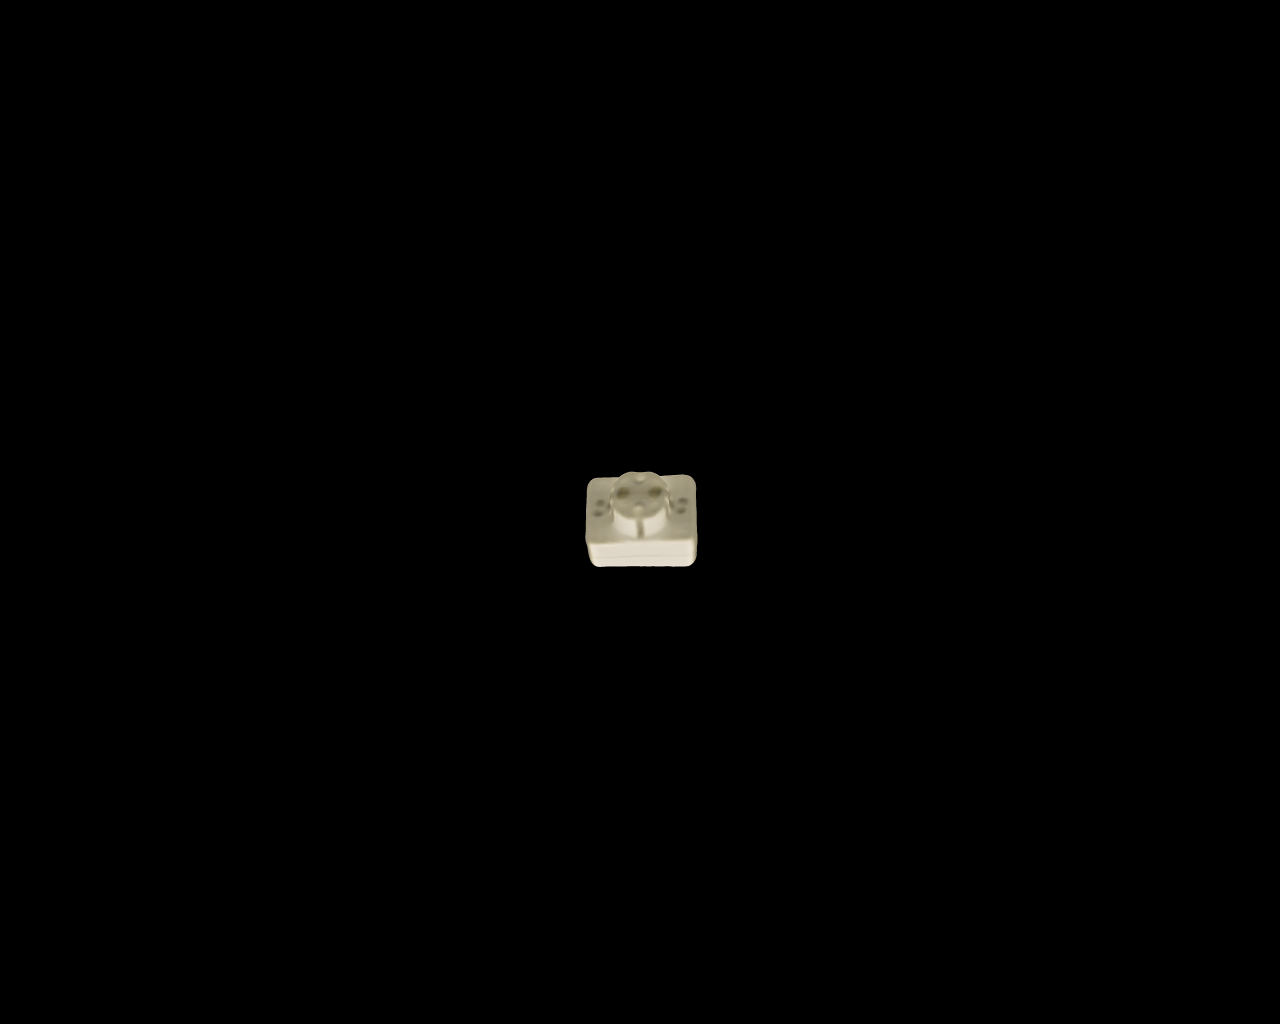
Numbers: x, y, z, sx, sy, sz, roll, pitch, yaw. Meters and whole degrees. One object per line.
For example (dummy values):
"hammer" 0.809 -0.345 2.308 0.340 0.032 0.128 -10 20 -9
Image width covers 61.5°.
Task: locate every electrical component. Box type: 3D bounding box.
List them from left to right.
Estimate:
"electrical component" 0.001 -0.003 0.650 0.066 0.047 0.076 -1 -28 2
